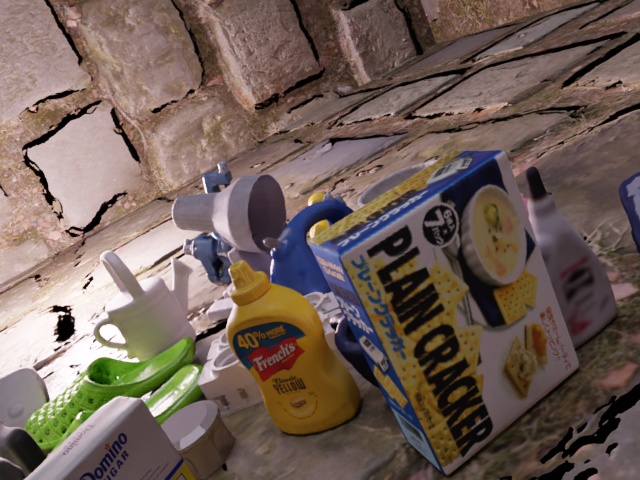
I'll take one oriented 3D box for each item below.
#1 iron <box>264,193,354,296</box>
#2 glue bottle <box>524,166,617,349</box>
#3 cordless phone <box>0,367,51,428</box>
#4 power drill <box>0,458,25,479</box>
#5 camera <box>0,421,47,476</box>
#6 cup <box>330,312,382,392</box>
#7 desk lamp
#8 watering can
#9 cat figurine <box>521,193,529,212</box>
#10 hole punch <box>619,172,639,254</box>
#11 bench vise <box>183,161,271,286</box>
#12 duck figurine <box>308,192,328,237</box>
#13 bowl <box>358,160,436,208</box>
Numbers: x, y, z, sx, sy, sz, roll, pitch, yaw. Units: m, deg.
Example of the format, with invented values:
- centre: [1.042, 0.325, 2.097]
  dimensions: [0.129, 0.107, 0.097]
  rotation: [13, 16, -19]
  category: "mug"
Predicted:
- centre: [0.008, 0.003, 0.863]
  dimensions: [0.118, 0.142, 0.259]
  rotation: [-12, 23, 36]
  category: "iron"
- centre: [0.213, 0.013, 0.516]
  dimensions: [0.078, 0.173, 0.037]
  rotation: [-33, 20, -19]
  category: "glue bottle"
- centre: [-0.519, 0.230, 0.879]
  dimensions: [0.148, 0.185, 0.094]
  rotation: [-31, 19, -14]
  category: "cordless phone"
- centre: [-0.329, 0.271, 0.482]
  dimensions: [0.229, 0.209, 0.075]
  rotation: [-22, 19, 11]
  category: "power drill"
- centre: [-0.447, 0.305, 0.717]
  dimensions: [0.143, 0.101, 0.137]
  rotation: [-20, 19, 16]
  category: "camera"
- centre: [0.063, 0.113, 0.567]
  dimensions: [0.092, 0.095, 0.117]
  rotation: [-39, 23, -33]
  category: "cup"
- centre: [-0.132, 0.009, 0.917]
  dimensions: [0.202, 0.214, 0.118]
  rotation: [-15, 22, 31]
  category: "desk lamp"
- centre: [-0.281, 0.095, 0.913]
  dimensions: [0.100, 0.194, 0.173]
  rotation: [-9, 25, 41]
  category: "watering can"
- centre: [0.205, 0.005, 0.637]
  dimensions: [0.128, 0.118, 0.067]
  rotation: [-33, 20, -19]
  category: "cat figurine"
- centre: [0.358, -0.022, 0.550]
  dimensions: [0.108, 0.091, 0.101]
  rotation: [-18, 20, 23]
  category: "hole punch"
- centre: [-0.183, -0.026, 1.068]
  dimensions: [0.207, 0.220, 0.121]
  rotation: [-24, 19, 7]
  category: "bench vise"
- centre: [0.006, -0.046, 1.085]
  dimensions: [0.077, 0.086, 0.105]
  rotation: [-17, 21, 24]
  category: "duck figurine"
- centre: [0.152, -0.065, 0.961]
  dimensions: [0.167, 0.075, 0.167]
  rotation: [-23, 19, 9]
  category: "bowl"
